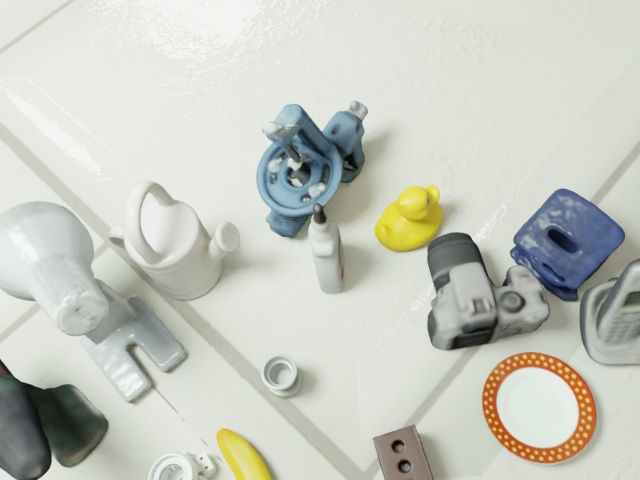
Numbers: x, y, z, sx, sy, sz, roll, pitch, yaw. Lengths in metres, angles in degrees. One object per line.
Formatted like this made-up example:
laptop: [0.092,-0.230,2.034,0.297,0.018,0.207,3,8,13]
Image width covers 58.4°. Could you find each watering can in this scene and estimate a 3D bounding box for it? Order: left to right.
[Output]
watering can: [-0.191,-0.005,0.740,0.173,0.194,0.101,-15,62,-1]

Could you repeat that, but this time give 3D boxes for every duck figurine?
duck figurine: [0.121,-0.037,0.779,0.104,0.086,0.077,-31,63,-9]

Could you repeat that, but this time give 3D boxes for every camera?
camera: [0.196,0.054,0.715,0.143,0.101,0.136,-12,62,1]

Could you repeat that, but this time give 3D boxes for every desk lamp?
desk lamp: [-0.286,0.073,0.701,0.118,0.214,0.202,-43,66,-14]

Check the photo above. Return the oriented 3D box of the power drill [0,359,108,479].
power drill: [-0.332,0.195,0.647,0.229,0.209,0.076,34,72,21]

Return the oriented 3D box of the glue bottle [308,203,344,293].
glue bottle: [0.007,0.003,0.723,0.037,0.173,0.078,-5,62,5]

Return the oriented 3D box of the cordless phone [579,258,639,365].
cordless phone: [0.379,0.070,0.635,0.147,0.185,0.094,-8,62,3]

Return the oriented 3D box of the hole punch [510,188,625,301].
hole punch: [0.312,0.006,0.730,0.101,0.091,0.108,-40,65,-13]

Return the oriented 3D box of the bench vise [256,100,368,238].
bench vise: [-0.018,-0.129,0.767,0.121,0.220,0.207,15,66,15]
